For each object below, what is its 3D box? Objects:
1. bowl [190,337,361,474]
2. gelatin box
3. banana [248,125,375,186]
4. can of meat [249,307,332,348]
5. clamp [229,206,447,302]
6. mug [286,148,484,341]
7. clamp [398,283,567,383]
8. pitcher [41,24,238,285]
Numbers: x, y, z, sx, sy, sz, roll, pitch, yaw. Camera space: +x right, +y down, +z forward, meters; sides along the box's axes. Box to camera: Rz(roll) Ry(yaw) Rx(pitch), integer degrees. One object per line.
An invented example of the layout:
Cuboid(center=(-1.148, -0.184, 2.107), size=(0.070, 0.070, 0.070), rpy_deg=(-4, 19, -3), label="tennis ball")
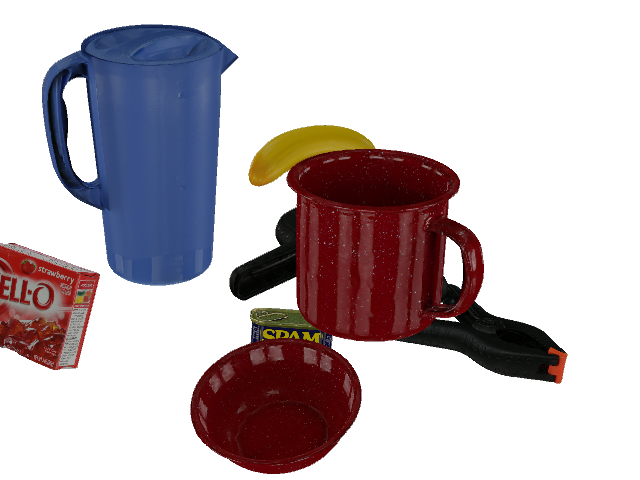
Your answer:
Cuboid(center=(-0.039, 0.166, 1.010), size=(0.162, 0.055, 0.162), rpy_deg=(-5, 38, 4), label="bowl")
Cuboid(center=(-0.212, 0.047, 0.784), size=(0.089, 0.073, 0.030), rpy_deg=(17, 5, 25), label="gelatin box")
Cuboid(center=(-0.005, -0.093, 1.135), size=(0.197, 0.037, 0.070), rpy_deg=(-7, 48, -39), label="banana")
Cuboid(center=(-0.036, 0.130, 1.268), size=(0.102, 0.084, 0.057), rpy_deg=(4, 13, -2), label="can of meat")
Cuboid(center=(0.020, 0.007, 0.884), size=(0.164, 0.036, 0.210), rpy_deg=(5, 19, 3), label="clamp")
Cuboid(center=(0.037, 0.006, 0.581), size=(0.117, 0.081, 0.093), rpy_deg=(18, 29, 34), label="mug")
Cuboid(center=(0.155, 0.086, 1.006), size=(0.172, 0.039, 0.120), rpy_deg=(19, 32, 25), label="clamp")
Cuboid(center=(-0.171, -0.081, 1.045), size=(0.149, 0.243, 0.144), rpy_deg=(11, 27, 16), label="pitcher")
